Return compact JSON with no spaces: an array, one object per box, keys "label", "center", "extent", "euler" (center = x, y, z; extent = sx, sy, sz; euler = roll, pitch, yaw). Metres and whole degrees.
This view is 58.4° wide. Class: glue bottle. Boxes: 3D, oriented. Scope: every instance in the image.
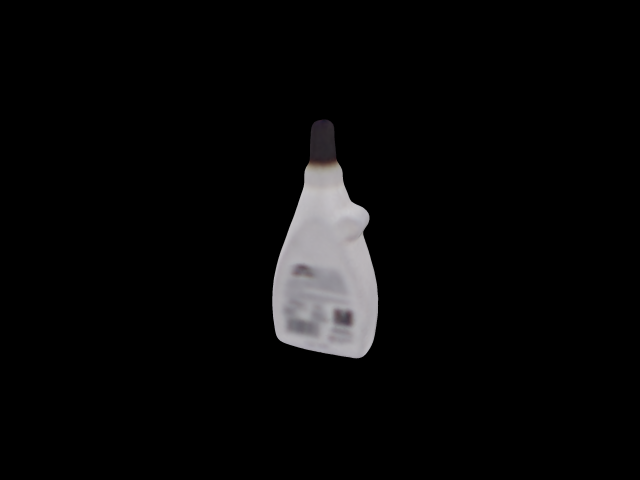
[{"label":"glue bottle","center":[0.004,0.001,0.400],"extent":[0.078,0.173,0.037],"euler":[9,30,17]}]
